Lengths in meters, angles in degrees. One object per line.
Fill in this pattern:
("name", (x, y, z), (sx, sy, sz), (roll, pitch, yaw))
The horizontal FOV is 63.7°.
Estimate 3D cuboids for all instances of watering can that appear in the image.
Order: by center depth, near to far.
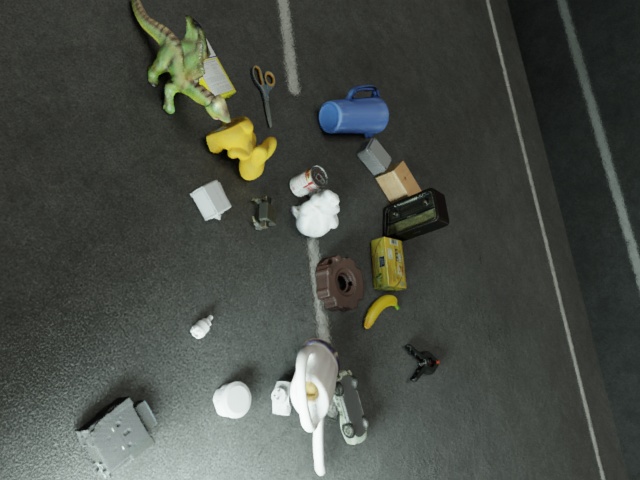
("watering can", (-0.010, 0.408, 1.331), (0.228, 0.104, 0.342), (-62, 146, -62))

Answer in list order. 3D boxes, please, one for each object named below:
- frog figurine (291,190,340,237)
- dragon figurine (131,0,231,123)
("frog figurine", (0.005, -0.076, 1.509), (0.136, 0.158, 0.125), (32, 57, -32))
("dragon figurine", (-0.341, -0.467, 1.279), (0.124, 0.240, 0.408), (-33, 100, -40))
